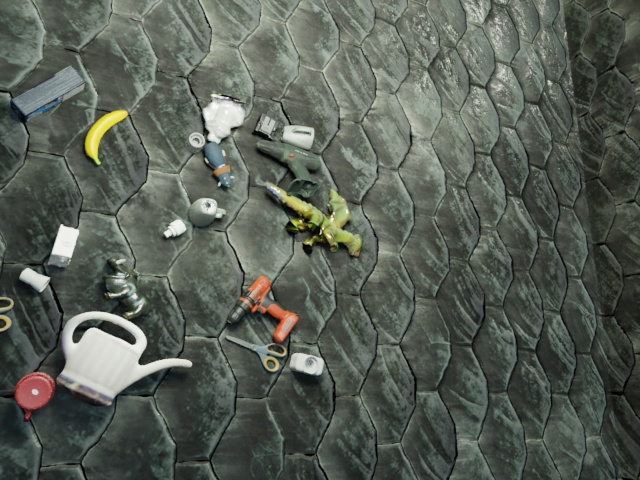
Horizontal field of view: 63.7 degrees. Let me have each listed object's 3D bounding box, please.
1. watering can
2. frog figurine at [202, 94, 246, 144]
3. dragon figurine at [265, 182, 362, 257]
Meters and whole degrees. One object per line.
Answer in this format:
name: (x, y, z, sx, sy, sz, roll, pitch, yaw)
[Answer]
watering can: (-0.537, 0.338, 1.377, 0.345, 0.103, 0.228, 32, 66, -15)
frog figurine: (-0.321, -0.397, 1.705, 0.137, 0.124, 0.157, 3, 112, -35)
dragon figurine: (0.005, -0.090, 1.789, 0.408, 0.120, 0.247, 52, 44, -8)
